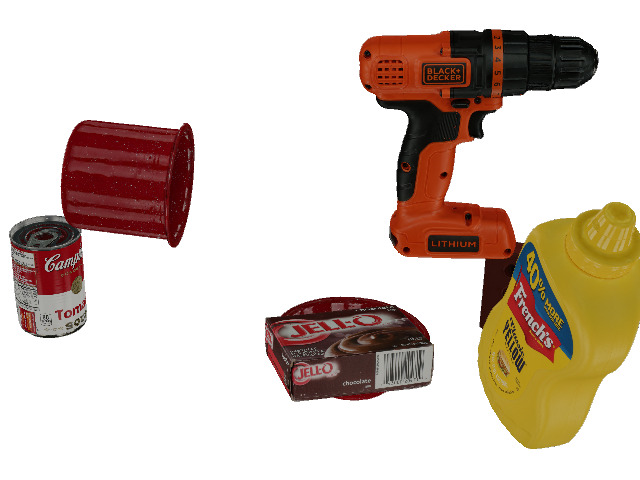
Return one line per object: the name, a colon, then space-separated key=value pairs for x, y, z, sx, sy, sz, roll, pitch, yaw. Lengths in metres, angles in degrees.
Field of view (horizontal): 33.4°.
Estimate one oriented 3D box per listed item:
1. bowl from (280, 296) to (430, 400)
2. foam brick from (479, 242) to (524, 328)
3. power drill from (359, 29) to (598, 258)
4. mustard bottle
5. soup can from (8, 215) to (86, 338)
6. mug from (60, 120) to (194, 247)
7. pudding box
bowl: x=0.032 y=0.119 z=1.113 sx=0.162 sy=0.055 sz=0.162 roll=2 pitch=25 yaw=-1
foam brick: x=0.182 y=0.044 z=0.985 sx=0.053 sy=0.078 sz=0.051 roll=9 pitch=15 yaw=28
power drill: x=0.124 y=-0.078 z=0.863 sx=0.184 sy=0.188 sz=0.057 roll=1 pitch=26 yaw=7
mustard bottle: x=0.149 y=0.043 z=0.646 sx=0.058 sy=0.096 sz=0.192 roll=-5 pitch=-36 yaw=-13
soup can: x=-0.266 y=0.036 z=1.045 sx=0.068 sy=0.102 sz=0.068 roll=2 pitch=28 yaw=-1
mug: x=-0.142 y=-0.047 z=0.805 sx=0.081 sy=0.093 sz=0.117 roll=7 pitch=10 yaw=3
pudding box: x=0.020 y=0.085 z=0.824 sx=0.113 sy=0.039 sz=0.090 roll=-3 pitch=18 yaw=-15
